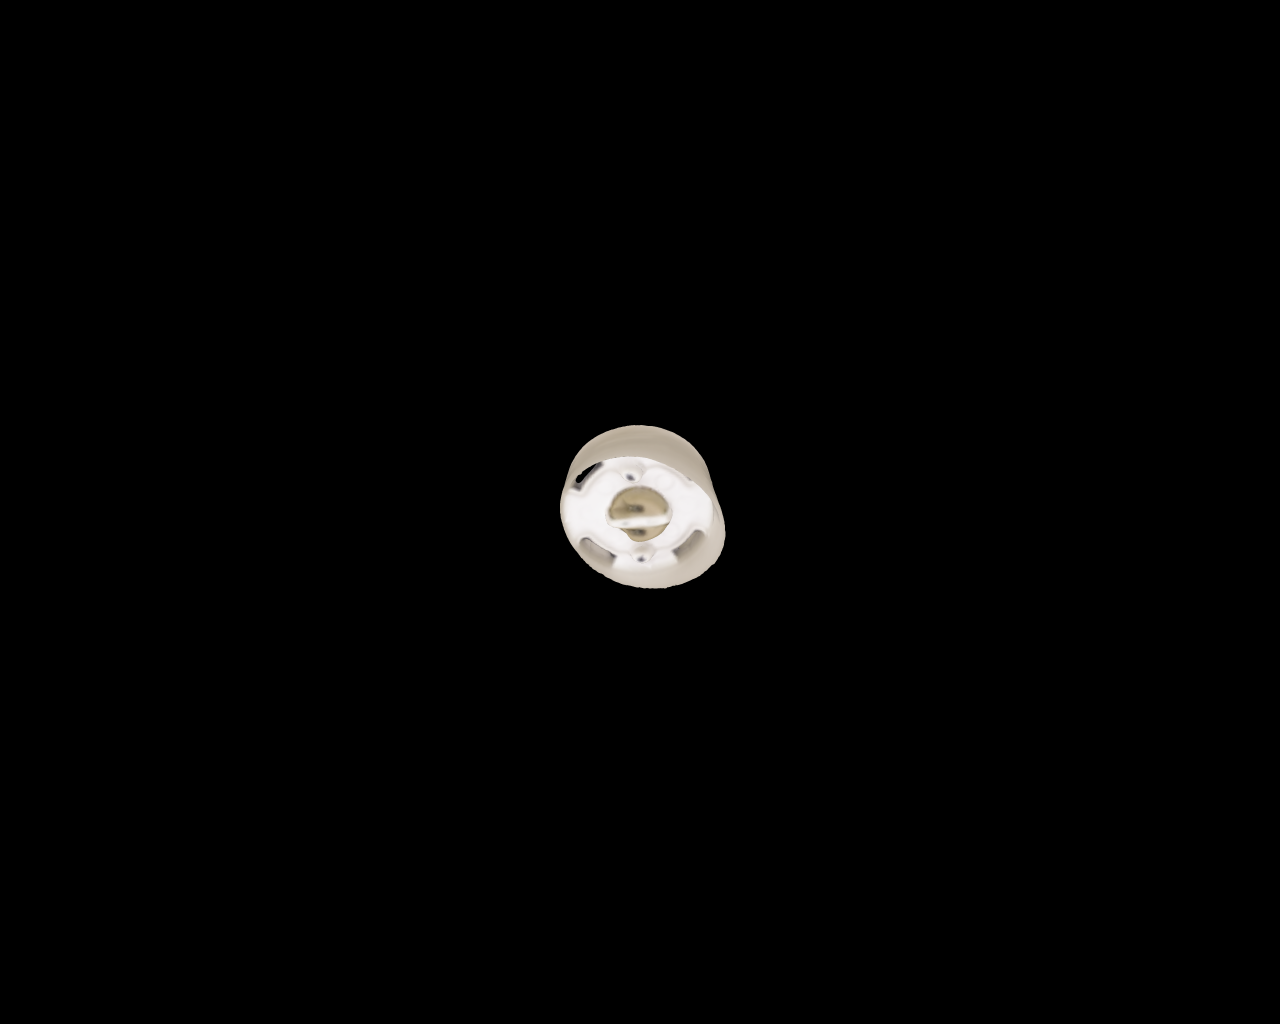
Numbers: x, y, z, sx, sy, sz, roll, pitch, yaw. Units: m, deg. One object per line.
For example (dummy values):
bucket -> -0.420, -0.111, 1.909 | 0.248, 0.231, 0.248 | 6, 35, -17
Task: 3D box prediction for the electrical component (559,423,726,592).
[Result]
electrical component -> 0.001, -0.003, 0.650 | 0.099, 0.099, 0.064 | 0, 34, 0
